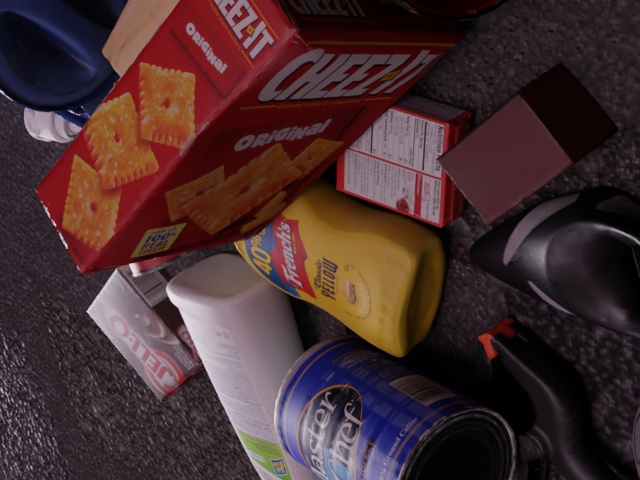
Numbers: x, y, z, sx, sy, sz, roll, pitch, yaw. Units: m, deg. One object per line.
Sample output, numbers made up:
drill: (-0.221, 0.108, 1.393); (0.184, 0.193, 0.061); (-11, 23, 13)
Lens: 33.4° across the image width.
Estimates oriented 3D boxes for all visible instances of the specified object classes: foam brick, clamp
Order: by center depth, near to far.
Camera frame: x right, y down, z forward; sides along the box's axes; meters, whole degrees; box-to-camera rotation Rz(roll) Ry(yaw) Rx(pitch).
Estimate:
foam brick: (0.117, -0.054, 0.611); (0.051, 0.052, 0.078); (53, 137, 4)
clamp: (0.143, 0.137, 0.713); (0.120, 0.039, 0.171); (-31, 85, 46)

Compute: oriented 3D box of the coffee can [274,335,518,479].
coffee can: (0.048, 0.135, 0.727); (0.141, 0.102, 0.103); (24, 131, 52)

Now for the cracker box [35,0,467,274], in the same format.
cracker box: (-0.040, -0.073, 0.621); (0.214, 0.163, 0.072); (-42, 73, 35)

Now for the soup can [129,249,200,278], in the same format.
soup can: (-0.139, -0.030, 0.853); (0.069, 0.068, 0.102); (-15, 103, 47)

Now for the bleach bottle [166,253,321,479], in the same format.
bleach bottle: (-0.041, 0.138, 0.867); (0.103, 0.068, 0.251); (14, 128, 51)

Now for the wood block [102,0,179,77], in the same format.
wood block: (-0.046, -0.162, 0.668); (0.090, 0.090, 0.206); (52, 138, 7)

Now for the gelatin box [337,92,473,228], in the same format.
gelatin box: (0.053, -0.057, 0.686); (0.089, 0.030, 0.073); (22, 126, 33)

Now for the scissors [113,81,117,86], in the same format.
scissors: (-0.112, -0.173, 0.778); (0.096, 0.016, 0.202); (46, 137, 12)

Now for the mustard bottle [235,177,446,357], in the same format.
mustard bottle: (-0.005, 0.001, 0.754); (0.192, 0.058, 0.096); (28, 136, 29)

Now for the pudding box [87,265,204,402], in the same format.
pudding box: (-0.148, 0.079, 0.947); (0.113, 0.039, 0.090); (51, 138, 6)

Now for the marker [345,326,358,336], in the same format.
marker: (0.023, 0.096, 0.814); (0.020, 0.020, 0.121); (30, 131, 26)

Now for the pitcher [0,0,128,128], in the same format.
pitcher: (-0.253, -0.184, 0.818); (0.243, 0.144, 0.149); (27, 106, 40)
